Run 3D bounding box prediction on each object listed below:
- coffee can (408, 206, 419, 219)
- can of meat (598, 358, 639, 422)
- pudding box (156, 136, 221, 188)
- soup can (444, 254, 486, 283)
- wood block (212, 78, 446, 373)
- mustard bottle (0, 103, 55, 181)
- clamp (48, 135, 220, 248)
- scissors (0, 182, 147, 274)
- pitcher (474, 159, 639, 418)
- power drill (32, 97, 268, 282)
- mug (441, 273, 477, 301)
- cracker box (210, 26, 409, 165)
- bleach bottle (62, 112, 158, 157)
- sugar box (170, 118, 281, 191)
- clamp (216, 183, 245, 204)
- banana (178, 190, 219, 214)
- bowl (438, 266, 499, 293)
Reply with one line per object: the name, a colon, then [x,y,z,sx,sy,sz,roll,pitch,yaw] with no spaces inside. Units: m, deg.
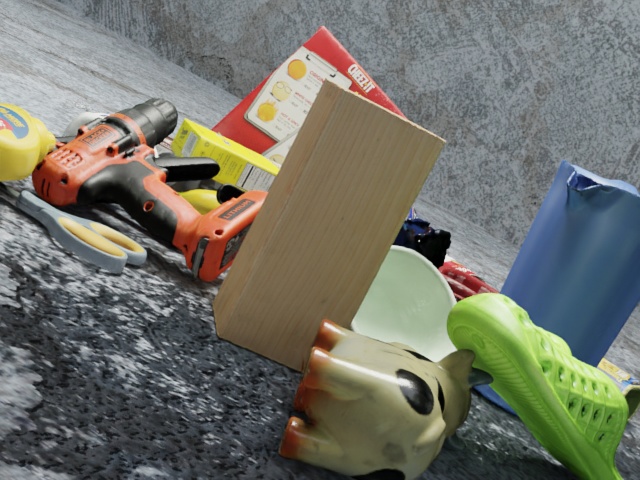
coffee can: [0.070,-0.020,1.312,0.103,0.103,0.140,30,-9,21]
can of meat: [0.323,0.168,1.233,0.084,0.057,0.101,34,12,30]
pudding box: [-0.173,-0.097,1.376,0.113,0.039,0.090,25,9,-12]
soup can: [0.161,0.058,1.364,0.068,0.068,0.102,22,9,-29]
wood block: [0.003,-0.011,0.831,0.090,0.206,0.090,25,9,-14]
mustard bottle: [-0.276,-0.078,0.829,0.096,0.058,0.191,26,14,23]
clamp: [-0.180,-0.065,1.033,0.171,0.039,0.120,27,39,-1]
scissors: [-0.221,-0.024,0.880,0.202,0.016,0.096,32,9,30]
pitcher: [0.248,0.056,1.044,0.149,0.243,0.145,27,9,-3]
power drill: [-0.135,-0.052,0.964,0.188,0.057,0.184,29,41,15]
mug: [0.114,0.080,1.044,0.093,0.081,0.117,33,11,37]
cracker box: [-0.021,-0.138,1.350,0.164,0.214,0.072,47,5,-9]
bleach bottle: [-0.231,-0.106,1.182,0.102,0.068,0.251,30,6,-14]
sugar box: [-0.082,-0.080,1.250,0.176,0.048,0.093,22,11,-25]
clamp: [-0.008,0.001,1.192,0.165,0.036,0.209,27,-3,27]
banana: [-0.090,-0.031,1.242,0.197,0.037,0.070,18,13,-47]
bowl: [0.183,0.098,1.186,0.162,0.055,0.162,31,16,-10]
